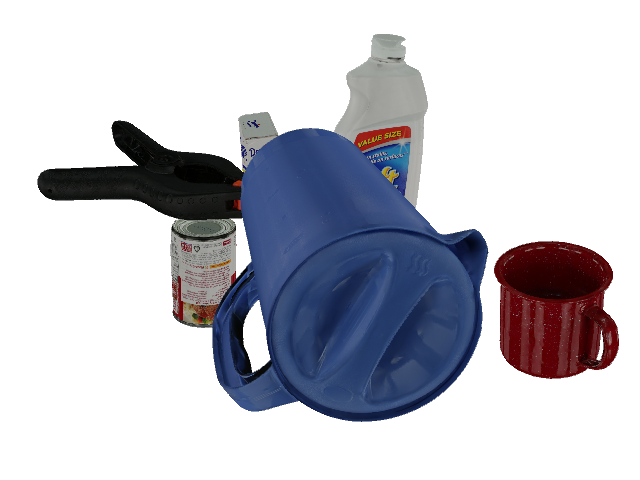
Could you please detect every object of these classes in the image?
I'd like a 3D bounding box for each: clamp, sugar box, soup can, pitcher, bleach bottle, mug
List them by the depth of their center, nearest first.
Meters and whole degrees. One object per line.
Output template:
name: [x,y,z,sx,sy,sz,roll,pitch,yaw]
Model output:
pitcher: [0.002,0.013,0.740,0.149,0.145,0.243,5,22,-15]
clamp: [-0.134,-0.047,0.848,0.172,0.039,0.120,18,41,27]
mug: [0.195,0.063,0.864,0.093,0.081,0.117,-22,34,-28]
bleach bottle: [0.042,-0.066,0.996,0.102,0.251,0.068,4,22,-2]
soup can: [-0.122,0.030,1.114,0.068,0.102,0.068,2,23,-1]
sugar box: [-0.071,-0.059,1.307,0.048,0.176,0.093,-9,25,-6]
